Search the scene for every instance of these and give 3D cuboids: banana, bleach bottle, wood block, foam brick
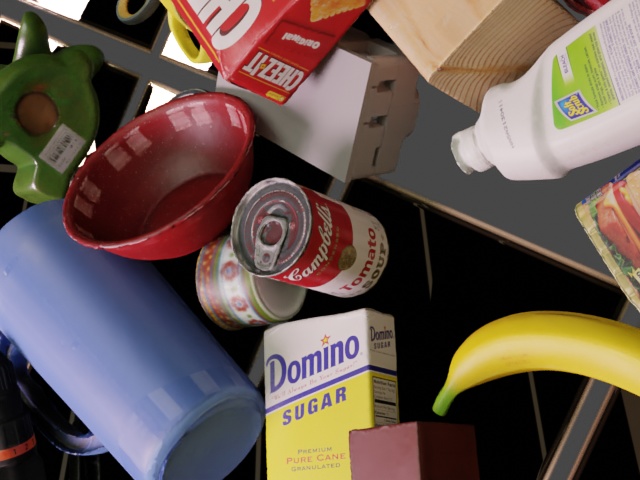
[{"bbox_3d":[0.159,0.078,0.655,0.198,0.037,0.069,-2,95,37],"label":"banana"},{"bbox_3d":[0.191,-0.110,0.660,0.251,0.068,0.102,-25,59,32],"label":"bleach bottle"},{"bbox_3d":[0.072,-0.194,0.748,0.090,0.090,0.206,-46,57,19],"label":"wood block"},{"bbox_3d":[0.061,0.145,0.681,0.053,0.078,0.051,-13,73,33],"label":"foam brick"}]

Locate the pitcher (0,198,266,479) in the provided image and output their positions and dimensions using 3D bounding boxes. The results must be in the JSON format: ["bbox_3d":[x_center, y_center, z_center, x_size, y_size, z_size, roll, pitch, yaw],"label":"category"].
[{"bbox_3d":[-0.158,0.092,0.828,0.144,0.149,0.243,-32,55,-24],"label":"pitcher"}]

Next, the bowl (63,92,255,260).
[{"bbox_3d":[-0.109,-0.038,0.796,0.162,0.055,0.162,-19,40,17],"label":"bowl"}]

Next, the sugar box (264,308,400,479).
[{"bbox_3d":[0.009,0.142,0.740,0.093,0.048,0.176,-14,72,32],"label":"sugar box"}]

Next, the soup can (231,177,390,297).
[{"bbox_3d":[-0.005,0.001,0.748,0.069,0.102,0.068,-10,73,34],"label":"soup can"}]

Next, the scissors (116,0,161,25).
[{"bbox_3d":[-0.123,-0.259,0.953,0.202,0.016,0.096,-17,71,32],"label":"scissors"}]

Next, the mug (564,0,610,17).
[{"bbox_3d":[0.177,-0.210,0.682,0.093,0.081,0.117,-7,75,35],"label":"mug"}]

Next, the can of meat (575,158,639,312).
[{"bbox_3d":[0.211,-0.005,0.623,0.084,0.057,0.102,-40,58,25],"label":"can of meat"}]

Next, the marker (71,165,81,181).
[{"bbox_3d":[-0.181,-0.072,0.946,0.121,0.020,0.020,-21,67,31],"label":"marker"}]

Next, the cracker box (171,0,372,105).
[{"bbox_3d":[-0.015,-0.227,0.717,0.214,0.072,0.164,-46,56,20],"label":"cracker box"}]

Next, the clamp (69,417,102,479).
[{"bbox_3d":[-0.188,0.255,0.860,0.165,0.036,0.210,36,101,42],"label":"clamp"}]

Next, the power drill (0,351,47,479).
[{"bbox_3d":[-0.290,0.170,0.891,0.188,0.057,0.184,7,106,53],"label":"power drill"}]

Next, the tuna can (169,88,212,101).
[{"bbox_3d":[-0.101,-0.081,0.881,0.086,0.033,0.086,-10,73,34],"label":"tuna can"}]
